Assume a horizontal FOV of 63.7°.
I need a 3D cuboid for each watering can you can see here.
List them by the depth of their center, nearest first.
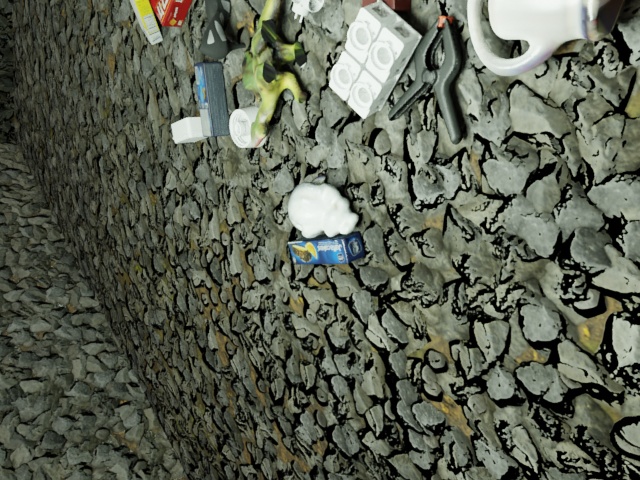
[{"bbox_3d":[0.308,-0.398,0.696,0.226,0.105,0.342,22,118,42],"label":"watering can"}]

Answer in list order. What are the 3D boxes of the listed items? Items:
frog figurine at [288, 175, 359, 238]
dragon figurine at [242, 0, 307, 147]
[{"bbox_3d":[0.003,-0.058,1.149,0.135,0.122,0.162,-57,47,20],"label":"frog figurine"},{"bbox_3d":[-0.139,-0.426,1.216,0.243,0.122,0.409,4,97,57],"label":"dragon figurine"}]
